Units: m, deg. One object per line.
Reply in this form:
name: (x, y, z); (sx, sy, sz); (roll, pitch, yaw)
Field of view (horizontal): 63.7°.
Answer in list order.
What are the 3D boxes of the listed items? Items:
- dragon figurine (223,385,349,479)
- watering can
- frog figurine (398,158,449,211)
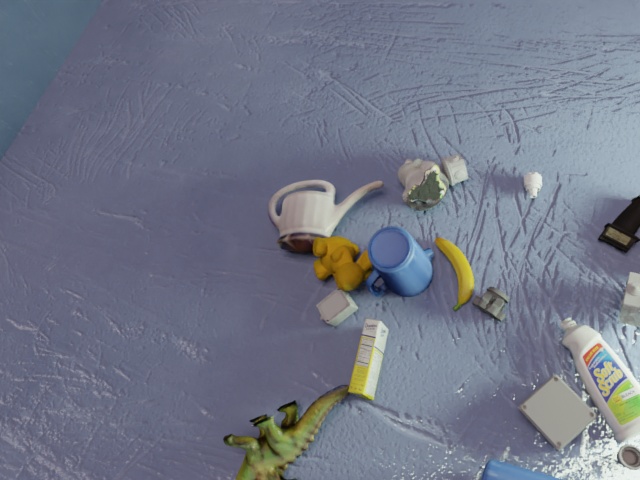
dragon figurine: (-0.076, 0.523, 1.212); (0.408, 0.121, 0.245); (-24, 76, 11)
watering can: (0.004, -0.073, 1.453); (0.347, 0.102, 0.228); (-3, 65, 21)
frog figurine: (0.272, -0.154, 1.406); (0.161, 0.122, 0.136); (-122, 55, -71)
